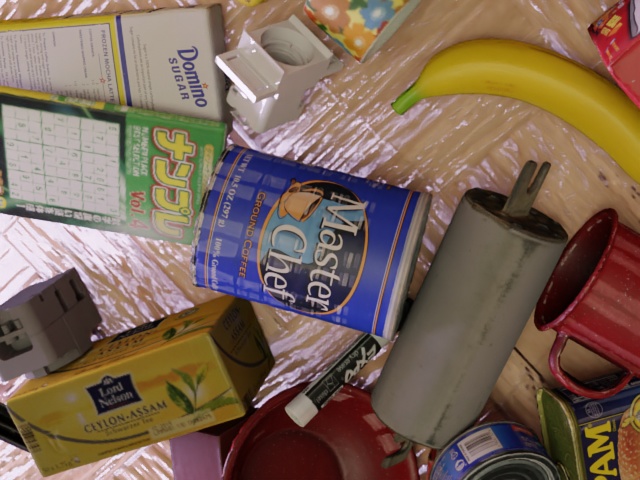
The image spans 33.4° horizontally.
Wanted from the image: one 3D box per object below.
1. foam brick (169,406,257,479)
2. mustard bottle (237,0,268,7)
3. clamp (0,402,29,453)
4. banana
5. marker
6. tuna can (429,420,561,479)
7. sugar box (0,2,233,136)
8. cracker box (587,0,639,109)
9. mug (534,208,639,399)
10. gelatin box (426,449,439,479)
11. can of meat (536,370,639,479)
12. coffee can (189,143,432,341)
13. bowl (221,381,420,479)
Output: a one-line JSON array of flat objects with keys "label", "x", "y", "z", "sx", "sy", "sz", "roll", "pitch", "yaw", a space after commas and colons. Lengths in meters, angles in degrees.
[{"label": "foam brick", "x": -0.076, "y": 0.167, "z": 0.803, "sx": 0.051, "sy": 0.052, "sz": 0.078, "roll": 6, "pitch": 107, "yaw": 34}, {"label": "mustard bottle", "x": -0.092, "y": -0.243, "z": 0.692, "sx": 0.191, "sy": 0.058, "sz": 0.096, "roll": 35, "pitch": 114, "yaw": 0}, {"label": "clamp", "x": -0.304, "y": 0.112, "z": 0.824, "sx": 0.210, "sy": 0.036, "sz": 0.164, "roll": -1, "pitch": 138, "yaw": 36}, {"label": "banana", "x": 0.150, "y": -0.089, "z": 0.700, "sx": 0.198, "sy": 0.037, "sz": 0.070, "roll": 19, "pitch": 118, "yaw": 6}, {"label": "marker", "x": 0.024, "y": 0.084, "z": 0.752, "sx": 0.121, "sy": 0.020, "sz": 0.020, "roll": -43, "pitch": 95, "yaw": -18}, {"label": "tuna can", "x": 0.120, "y": 0.167, "z": 0.730, "sx": 0.086, "sy": 0.034, "sz": 0.086, "roll": -8, "pitch": 120, "yaw": -13}, {"label": "sugar box", "x": -0.152, "y": -0.113, "z": 0.750, "sx": 0.176, "sy": 0.048, "sz": 0.093, "roll": -2, "pitch": 107, "yaw": 9}, {"label": "cracker box", "x": 0.256, "y": -0.156, "z": 0.591, "sx": 0.214, "sy": 0.164, "sz": 0.072, "roll": -41, "pitch": 96, "yaw": 19}, {"label": "mug", "x": 0.194, "y": 0.049, "z": 0.697, "sx": 0.081, "sy": 0.093, "sz": 0.117, "roll": 30, "pitch": 80, "yaw": -3}, {"label": "gelatin box", "x": 0.121, "y": 0.196, "z": 0.790, "sx": 0.089, "sy": 0.030, "sz": 0.073, "roll": 7, "pitch": 106, "yaw": 9}, {"label": "can of meat", "x": 0.203, "y": 0.141, "z": 0.732, "sx": 0.084, "sy": 0.057, "sz": 0.102, "roll": -14, "pitch": 104, "yaw": -9}, {"label": "coffee can", "x": -0.005, "y": 0.001, "z": 0.722, "sx": 0.140, "sy": 0.102, "sz": 0.103, "roll": 15, "pitch": 108, "yaw": 7}, {"label": "bowl", "x": -0.008, "y": 0.183, "z": 0.775, "sx": 0.161, "sy": 0.055, "sz": 0.162, "roll": 4, "pitch": 82, "yaw": -27}]
